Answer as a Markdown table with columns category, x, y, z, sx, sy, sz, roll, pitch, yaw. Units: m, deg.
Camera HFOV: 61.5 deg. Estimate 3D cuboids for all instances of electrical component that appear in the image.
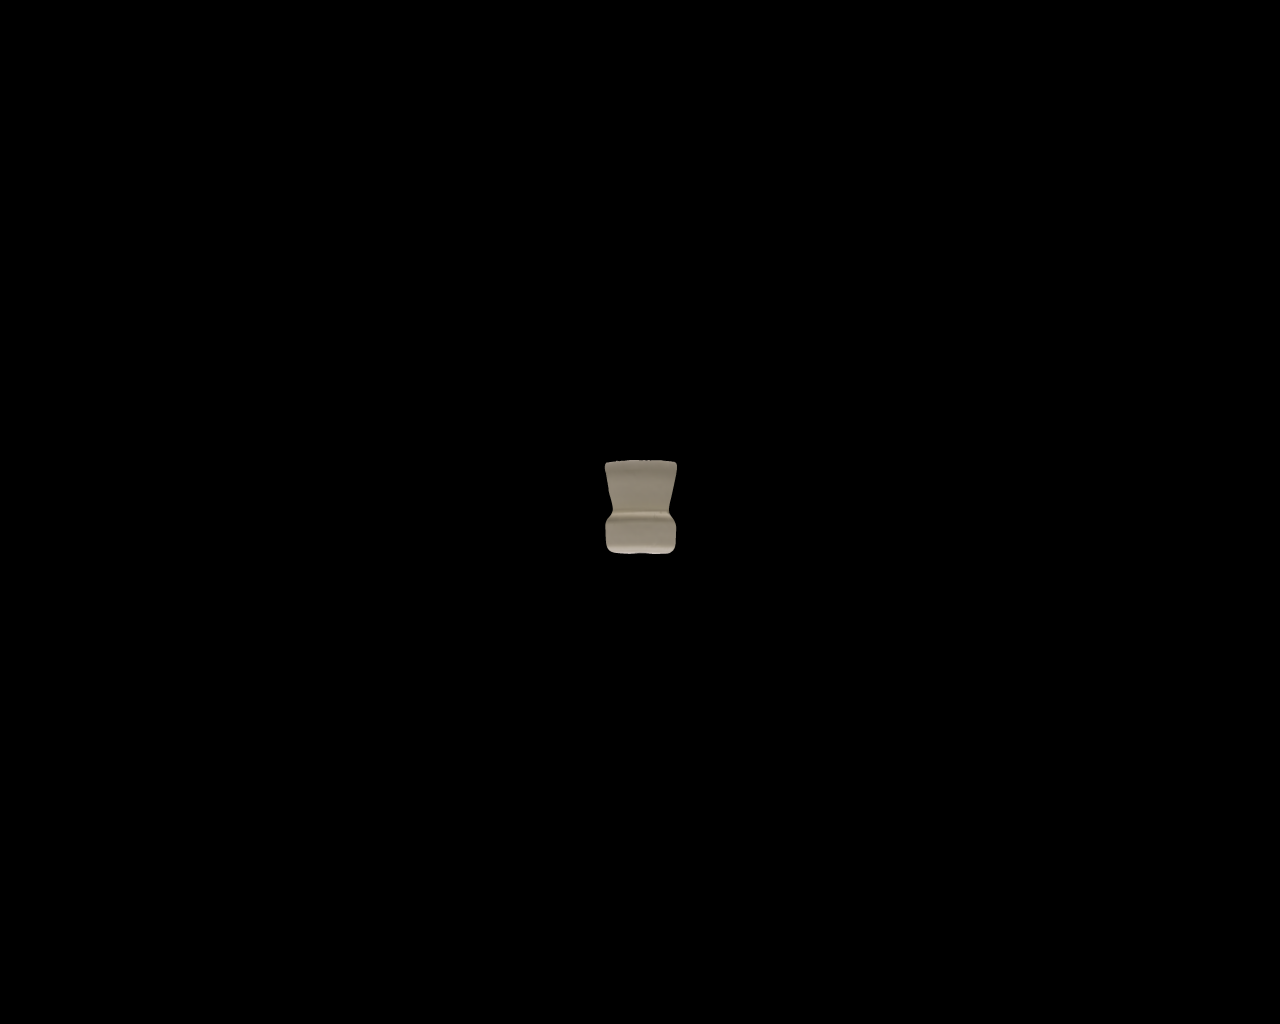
| category | x | y | z | sx | sy | sz | roll | pitch | yaw |
| --- | --- | --- | --- | --- | --- | --- | --- | --- | --- |
| electrical component | 0.001 | -0.003 | 0.650 | 0.045 | 0.055 | 0.045 | 0 | -2 | 0 |
